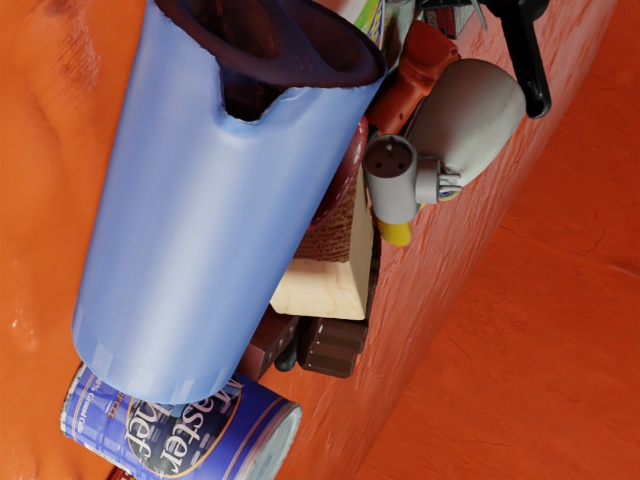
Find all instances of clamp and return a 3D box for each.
[{"bbox_3d":[0.178,-0.219,0.998,0.036,0.164,0.209,-28,-157,45],"label":"clamp"},{"bbox_3d":[-0.005,0.078,1.254,0.120,0.039,0.171,-40,148,-70],"label":"clamp"}]

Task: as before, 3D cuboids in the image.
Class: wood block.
[{"bbox_3d":[-0.007,0.001,0.920,0.206,0.090,0.091,70,24,-73],"label":"wood block"}]

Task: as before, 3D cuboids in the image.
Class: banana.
[{"bbox_3d":[0.088,-0.044,1.086,0.198,0.069,0.037,118,-24,-57],"label":"banana"}]

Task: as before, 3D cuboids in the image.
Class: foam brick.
[{"bbox_3d":[-0.060,0.089,1.031,0.078,0.051,0.053,-49,162,-45],"label":"foam brick"}]

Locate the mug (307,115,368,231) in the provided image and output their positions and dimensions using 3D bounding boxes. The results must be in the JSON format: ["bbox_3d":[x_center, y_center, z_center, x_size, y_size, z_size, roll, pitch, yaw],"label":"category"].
[{"bbox_3d":[-0.028,-0.057,0.779,0.117,0.081,0.093,-53,161,-31],"label":"mug"}]

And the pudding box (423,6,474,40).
[{"bbox_3d":[0.136,-0.266,1.049,0.113,0.039,0.090,-55,151,-33],"label":"pudding box"}]

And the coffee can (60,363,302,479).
[{"bbox_3d":[-0.098,0.130,0.763,0.102,0.140,0.103,-57,166,-23],"label":"coffee can"}]

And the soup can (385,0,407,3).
[{"bbox_3d":[0.051,-0.229,0.781,0.068,0.068,0.102,-59,166,-13],"label":"soup can"}]

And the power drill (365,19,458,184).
[{"bbox_3d":[0.053,-0.112,0.997,0.187,0.057,0.184,-52,175,-5],"label":"power drill"}]

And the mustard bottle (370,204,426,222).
[{"bbox_3d":[0.111,-0.087,1.268,0.058,0.096,0.191,38,77,-32],"label":"mustard bottle"}]

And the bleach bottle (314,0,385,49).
[{"bbox_3d":[0.014,-0.156,0.803,0.102,0.068,0.250,-61,169,-3],"label":"bleach bottle"}]

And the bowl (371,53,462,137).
[{"bbox_3d":[0.093,-0.138,1.157,0.162,0.055,0.162,-57,166,-23],"label":"bowl"}]

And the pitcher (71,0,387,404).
[{"bbox_3d":[-0.064,-0.029,0.631,0.148,0.145,0.243,-11,135,-45],"label":"pitcher"}]

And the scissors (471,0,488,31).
[{"bbox_3d":[0.111,-0.224,0.834,0.016,0.096,0.201,-37,127,2],"label":"scissors"}]

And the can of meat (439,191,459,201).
[{"bbox_3d":[0.133,-0.097,1.145,0.102,0.057,0.083,-63,165,5],"label":"can of meat"}]

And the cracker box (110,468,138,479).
[{"bbox_3d":[-0.137,0.272,0.975,0.164,0.072,0.213,-59,154,-14],"label":"cracker box"}]
